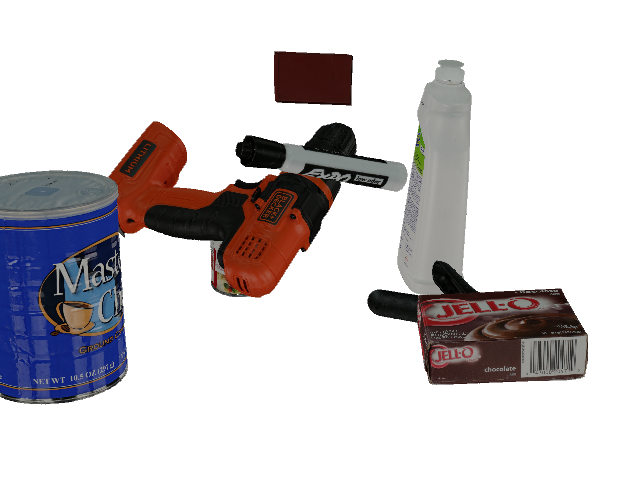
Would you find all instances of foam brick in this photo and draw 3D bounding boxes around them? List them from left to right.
[{"bbox_3d":[-0.008,-0.166,1.091,0.078,0.051,0.053,2,11,-5],"label":"foam brick"}]

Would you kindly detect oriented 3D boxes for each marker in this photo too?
[{"bbox_3d":[0.002,-0.047,0.655,0.120,0.020,0.020,7,-4,-35],"label":"marker"}]

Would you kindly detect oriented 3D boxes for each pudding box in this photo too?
[{"bbox_3d":[0.130,0.068,0.779,0.113,0.039,0.090,-1,20,1],"label":"pudding box"}]

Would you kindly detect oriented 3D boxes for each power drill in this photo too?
[{"bbox_3d":[-0.079,-0.048,0.920,0.188,0.184,0.057,15,-36,26],"label":"power drill"}]

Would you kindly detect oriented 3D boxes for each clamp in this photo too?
[{"bbox_3d":[0.144,0.065,1.020,0.172,0.039,0.120,21,35,26],"label":"clamp"}]

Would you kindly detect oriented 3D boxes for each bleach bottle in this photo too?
[{"bbox_3d":[0.132,-0.072,1.182,0.068,0.251,0.102,0,25,-10],"label":"bleach bottle"}]

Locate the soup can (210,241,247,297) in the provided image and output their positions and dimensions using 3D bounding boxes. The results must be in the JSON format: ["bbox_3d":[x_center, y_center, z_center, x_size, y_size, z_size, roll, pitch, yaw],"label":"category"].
[{"bbox_3d":[-0.093,0.005,1.229,0.068,0.102,0.068,1,26,-1],"label":"soup can"}]

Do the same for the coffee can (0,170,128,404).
[{"bbox_3d":[-0.192,0.030,0.758,0.103,0.140,0.103,0,18,0],"label":"coffee can"}]
